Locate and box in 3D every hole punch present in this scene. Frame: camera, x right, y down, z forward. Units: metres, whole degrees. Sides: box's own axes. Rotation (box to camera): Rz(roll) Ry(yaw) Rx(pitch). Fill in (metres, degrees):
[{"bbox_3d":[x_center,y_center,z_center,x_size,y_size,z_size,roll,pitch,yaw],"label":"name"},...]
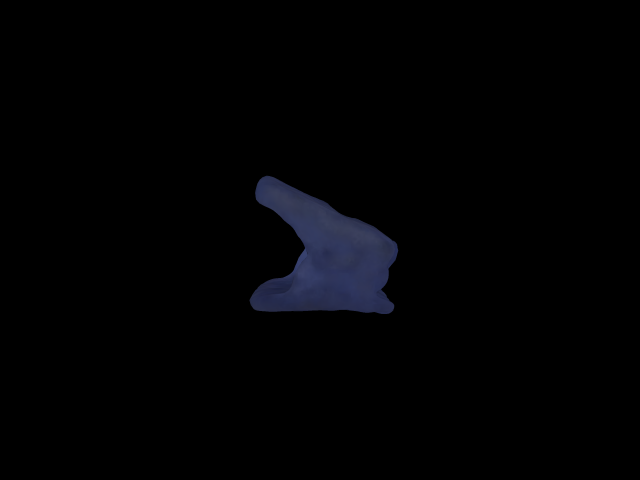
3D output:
[{"bbox_3d":[0.004,0.001,0.400,0.101,0.091,0.108,0,4,-2],"label":"hole punch"}]
